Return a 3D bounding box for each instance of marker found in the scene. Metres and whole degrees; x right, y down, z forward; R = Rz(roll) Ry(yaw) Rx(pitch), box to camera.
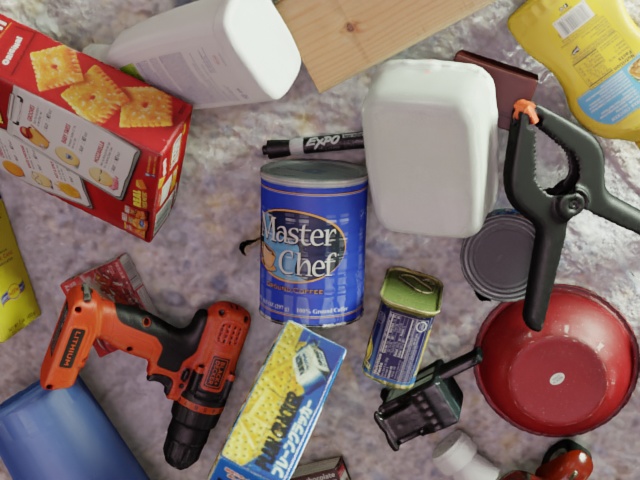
[{"bbox_3d":[0.003,-0.092,1.027,0.121,0.020,0.020,-5,104,11],"label":"marker"}]

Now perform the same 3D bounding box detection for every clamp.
[{"bbox_3d":[0.216,-0.026,0.960,0.164,0.036,0.210,-36,110,0],"label":"clamp"}]

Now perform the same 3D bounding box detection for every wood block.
[{"bbox_3d":[0.075,-0.221,0.943,0.206,0.090,0.091,-26,100,15],"label":"wood block"}]

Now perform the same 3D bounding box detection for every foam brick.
[{"bbox_3d":[0.153,-0.136,0.972,0.078,0.051,0.053,20,108,5],"label":"foam brick"}]

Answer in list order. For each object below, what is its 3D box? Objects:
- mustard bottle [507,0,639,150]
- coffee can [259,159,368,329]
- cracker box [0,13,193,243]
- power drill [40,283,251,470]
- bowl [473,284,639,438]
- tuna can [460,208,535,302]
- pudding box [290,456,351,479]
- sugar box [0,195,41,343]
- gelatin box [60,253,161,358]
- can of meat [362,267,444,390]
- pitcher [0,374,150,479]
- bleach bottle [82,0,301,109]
[{"bbox_3d":[0.258,-0.148,0.945,0.096,0.058,0.191,-37,95,13],"label":"mustard bottle"},{"bbox_3d":[-0.007,0.001,1.010,0.103,0.102,0.140,4,105,9],"label":"coffee can"},{"bbox_3d":[-0.232,-0.105,1.000,0.214,0.072,0.164,26,149,3],"label":"cracker box"},{"bbox_3d":[-0.178,0.132,1.068,0.187,0.057,0.184,17,99,-21],"label":"power drill"},{"bbox_3d":[0.227,0.126,1.026,0.162,0.055,0.162,2,105,9],"label":"bowl"},{"bbox_3d":[0.177,0.014,1.015,0.086,0.033,0.086,3,105,10],"label":"tuna can"},{"bbox_3d":[-0.015,0.284,1.120,0.114,0.039,0.090,-18,101,15],"label":"pudding box"},{"bbox_3d":[-0.344,0.012,1.080,0.048,0.093,0.176,-11,103,12],"label":"sugar box"},{"bbox_3d":[-0.214,0.068,1.104,0.073,0.030,0.089,-23,99,15],"label":"gelatin box"},{"bbox_3d":[0.078,0.083,1.018,0.057,0.102,0.084,16,109,4],"label":"can of meat"},{"bbox_3d":[-0.253,0.265,1.110,0.145,0.149,0.243,-28,95,30],"label":"pitcher"},{"bbox_3d":[-0.142,-0.164,0.968,0.251,0.068,0.102,-1,138,38],"label":"bleach bottle"}]
